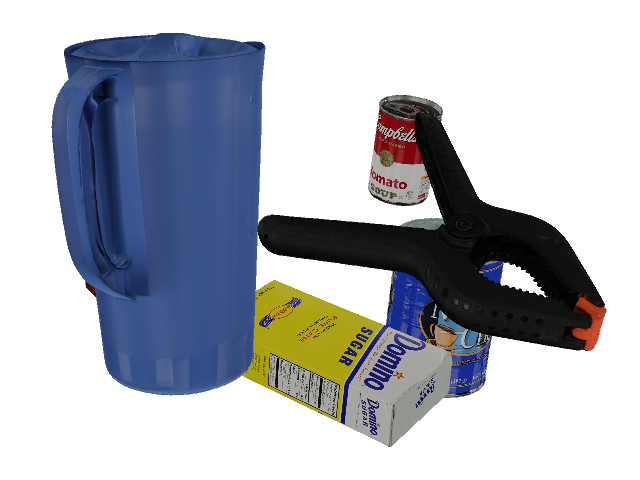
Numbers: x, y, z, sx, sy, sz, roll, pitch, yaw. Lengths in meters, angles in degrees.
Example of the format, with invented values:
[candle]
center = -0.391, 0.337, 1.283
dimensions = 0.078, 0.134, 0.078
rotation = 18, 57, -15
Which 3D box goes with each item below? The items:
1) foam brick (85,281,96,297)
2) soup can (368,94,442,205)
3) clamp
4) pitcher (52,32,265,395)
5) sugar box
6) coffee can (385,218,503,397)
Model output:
[foam brick]
center = -0.183, 0.022, 1.029
dimensions = 0.078, 0.051, 0.053
rotation = -14, 25, -30
[soup can]
center = 0.090, -0.097, 1.148
dimensions = 0.068, 0.102, 0.068
rotation = 5, 29, -3
[clamp]
center = 0.076, 0.006, 0.656
dimensions = 0.164, 0.036, 0.210
rotation = -30, 52, -26
[pitcher]
center = -0.108, -0.018, 0.737
dimensions = 0.149, 0.243, 0.145
rotation = -6, 18, -17
[sugar box]
center = 0.006, 0.091, 0.841
dimensions = 0.176, 0.048, 0.093
rotation = 18, 30, 30
[coffee can]
center = 0.114, 0.062, 1.004
dimensions = 0.103, 0.140, 0.103
rotation = 5, 21, -2
